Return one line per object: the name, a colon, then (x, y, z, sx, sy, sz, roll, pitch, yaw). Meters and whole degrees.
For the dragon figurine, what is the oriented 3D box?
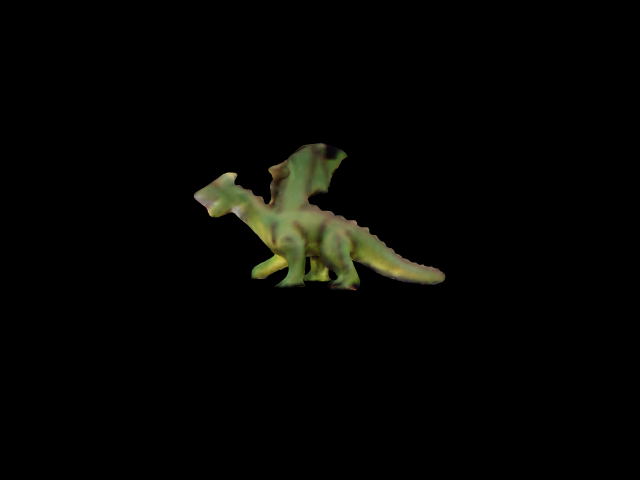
dragon figurine: (0.003, -0.043, 0.850, 0.410, 0.243, 0.122, 0, -3, -7)
